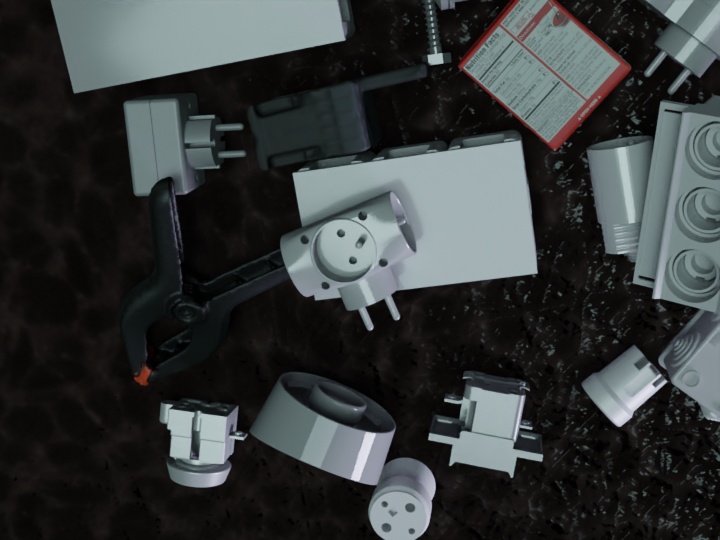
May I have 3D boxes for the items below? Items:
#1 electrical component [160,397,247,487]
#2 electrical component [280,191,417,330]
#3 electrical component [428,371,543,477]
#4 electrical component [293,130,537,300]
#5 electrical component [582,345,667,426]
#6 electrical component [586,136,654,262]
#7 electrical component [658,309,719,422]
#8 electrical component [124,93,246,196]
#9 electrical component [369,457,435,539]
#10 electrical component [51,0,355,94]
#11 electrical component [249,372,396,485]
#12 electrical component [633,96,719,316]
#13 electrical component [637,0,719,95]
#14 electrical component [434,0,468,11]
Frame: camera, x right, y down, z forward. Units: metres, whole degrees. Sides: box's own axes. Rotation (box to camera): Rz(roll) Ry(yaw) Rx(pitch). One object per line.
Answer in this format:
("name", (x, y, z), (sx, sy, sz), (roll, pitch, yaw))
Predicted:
("electrical component", (-0.119, 0.129, 0.806), (0.066, 0.048, 0.055), (7, 97, 6))
("electrical component", (0.000, 0.000, 0.688), (0.077, 0.044, 0.079), (-22, 100, 13))
("electrical component", (0.093, 0.108, 0.770), (0.081, 0.042, 0.063), (10, 104, 5))
("electrical component", (0.040, -0.038, 0.730), (0.150, 0.061, 0.089), (-7, 103, 10))
("electrical component", (0.185, 0.080, 0.751), (0.046, 0.040, 0.040), (-42, 95, 9))
("electrical component", (0.179, -0.045, 0.717), (0.043, 0.043, 0.081), (-9, 103, 11))
("electrical component", (0.266, 0.061, 0.728), (0.100, 0.048, 0.099), (36, 107, -2))
("electrical component", (-0.117, -0.089, 0.748), (0.077, 0.047, 0.065), (-2, 104, 9))
("electrical component", (0.031, 0.168, 0.787), (0.045, 0.055, 0.045), (2, 104, 8))
("electrical component", (-0.105, -0.189, 0.714), (0.186, 0.060, 0.105), (-9, 103, 11))
("electrical component", (-0.026, 0.115, 0.763), (0.099, 0.099, 0.064), (24, 100, 2))
("electrical component", (0.222, -0.043, 0.671), (0.079, 0.063, 0.121), (16, 118, 27))
("electrical component", (0.212, -0.147, 0.681), (0.138, 0.052, 0.073), (36, 106, -2))
("electrical component", (0.065, -0.207, 0.675), (0.051, 0.080, 0.080), (-8, 103, 5))
